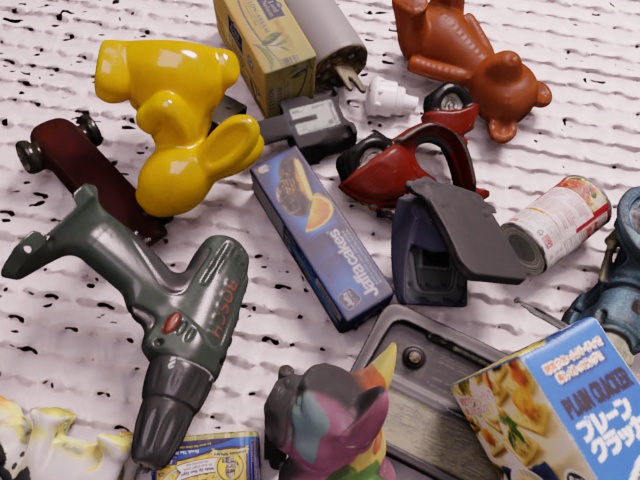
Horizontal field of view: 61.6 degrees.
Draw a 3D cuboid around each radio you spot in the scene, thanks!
[{"bbox_3d":[0.135,0.163,0.504,0.230,0.073,0.131,25,70,7],"label":"radio"}]

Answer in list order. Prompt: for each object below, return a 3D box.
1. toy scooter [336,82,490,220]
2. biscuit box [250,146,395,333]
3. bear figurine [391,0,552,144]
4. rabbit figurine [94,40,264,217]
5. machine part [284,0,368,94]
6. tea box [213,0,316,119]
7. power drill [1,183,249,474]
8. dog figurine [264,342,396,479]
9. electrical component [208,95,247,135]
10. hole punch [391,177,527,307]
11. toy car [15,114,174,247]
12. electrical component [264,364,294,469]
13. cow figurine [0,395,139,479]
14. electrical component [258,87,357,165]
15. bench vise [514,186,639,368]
[{"bbox_3d":[0.117,-0.079,0.604,0.184,0.075,0.135,-34,95,-4],"label":"toy scooter"},{"bbox_3d":[-0.001,-0.002,0.577,0.063,0.059,0.203,-29,71,-13],"label":"biscuit box"},{"bbox_3d":[0.185,-0.220,0.639,0.120,0.131,0.196,-38,68,-12],"label":"bear figurine"},{"bbox_3d":[-0.141,-0.108,0.560,0.162,0.122,0.173,4,88,-3],"label":"rabbit figurine"},{"bbox_3d":[-0.011,-0.277,0.682,0.079,0.079,0.243,-24,71,-11],"label":"machine part"},{"bbox_3d":[-0.071,-0.241,0.655,0.068,0.098,0.170,-23,68,-12],"label":"tea box"},{"bbox_3d":[-0.171,0.058,0.487,0.207,0.086,0.232,34,49,-10],"label":"power drill"},{"bbox_3d":[0.036,0.193,0.412,0.192,0.108,0.219,22,110,9],"label":"dog figurine"},{"bbox_3d":[-0.133,-0.141,0.643,0.102,0.045,0.078,25,41,6],"label":"electrical component"},{"bbox_3d":[0.127,0.008,0.543,0.142,0.092,0.116,7,55,-37],"label":"hole punch"},{"bbox_3d":[-0.249,-0.060,0.598,0.202,0.053,0.089,44,54,12],"label":"toy car"},{"bbox_3d":[-0.037,0.168,0.504,0.021,0.093,0.063,6,30,3],"label":"electrical component"},{"bbox_3d":[-0.251,0.201,0.485,0.167,0.068,0.098,16,74,6],"label":"cow figurine"},{"bbox_3d":[-0.022,-0.127,0.635,0.119,0.047,0.075,-21,69,-10],"label":"electrical component"},{"bbox_3d":[0.323,0.009,0.496,0.224,0.240,0.129,-32,67,-30],"label":"bench vise"}]
